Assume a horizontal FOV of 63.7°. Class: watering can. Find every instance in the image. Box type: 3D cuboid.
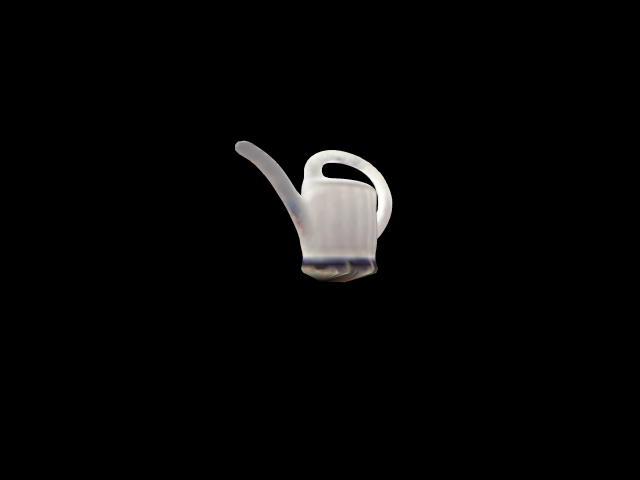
[{"bbox_3d":[0.003,-0.043,0.850,0.347,0.225,0.103,4,-7,-43],"label":"watering can"}]
